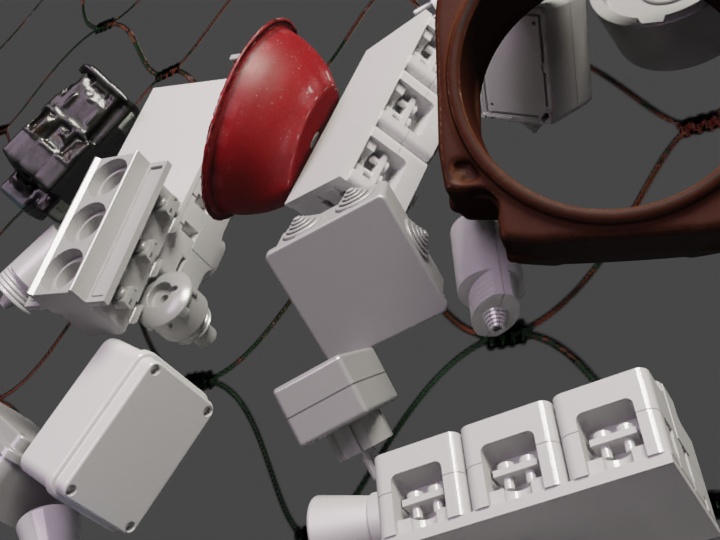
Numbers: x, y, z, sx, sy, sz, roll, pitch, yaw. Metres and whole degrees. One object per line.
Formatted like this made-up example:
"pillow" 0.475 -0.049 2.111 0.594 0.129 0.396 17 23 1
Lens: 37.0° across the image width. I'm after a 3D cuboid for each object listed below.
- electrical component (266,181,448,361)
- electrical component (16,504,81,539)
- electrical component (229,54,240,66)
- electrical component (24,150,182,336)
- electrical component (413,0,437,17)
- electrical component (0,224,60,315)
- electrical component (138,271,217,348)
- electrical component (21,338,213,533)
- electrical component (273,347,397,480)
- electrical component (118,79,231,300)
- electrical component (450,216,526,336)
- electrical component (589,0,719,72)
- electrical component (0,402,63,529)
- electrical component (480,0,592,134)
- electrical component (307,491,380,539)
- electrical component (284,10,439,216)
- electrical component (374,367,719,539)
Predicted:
"electrical component" 0.000 0.000 0.706 0.100 0.099 0.048 -27 15 14
"electrical component" -0.208 0.199 0.732 0.044 0.044 0.065 -32 49 9
"electrical component" -0.074 -0.166 0.930 0.081 0.042 0.063 -2 59 34
"electrical component" -0.180 -0.018 0.776 0.079 0.063 0.121 -5 53 33
"electrical component" 0.078 -0.219 0.861 0.077 0.047 0.065 -27 45 14
"electrical component" -0.281 0.003 0.937 0.081 0.043 0.043 -43 43 -2
"electrical component" -0.130 0.034 0.793 0.048 0.062 0.048 -18 48 21
"electrical component" -0.165 0.114 0.742 0.057 0.078 0.113 17 67 45
"electrical component" -0.005 0.093 0.657 0.047 0.083 0.075 -29 83 12
"electrical component" -0.153 -0.065 0.890 0.105 0.060 0.186 1 57 35
"electrical component" 0.082 0.005 0.681 0.043 0.043 0.081 -21 47 20
"electrical component" 0.216 -0.183 0.727 0.108 0.060 0.108 -19 47 22
"electrical component" -0.263 0.139 0.791 0.113 0.078 0.057 24 75 44
"electrical component" 0.122 -0.144 0.748 0.062 0.096 0.061 13 34 41
"electrical component" 0.007 0.147 0.623 0.065 0.044 0.044 -15 49 18
"electrical component" 0.020 -0.100 0.783 0.089 0.062 0.150 -19 41 60
"electrical component" 0.094 0.113 0.554 0.150 0.089 0.061 -22 47 19
